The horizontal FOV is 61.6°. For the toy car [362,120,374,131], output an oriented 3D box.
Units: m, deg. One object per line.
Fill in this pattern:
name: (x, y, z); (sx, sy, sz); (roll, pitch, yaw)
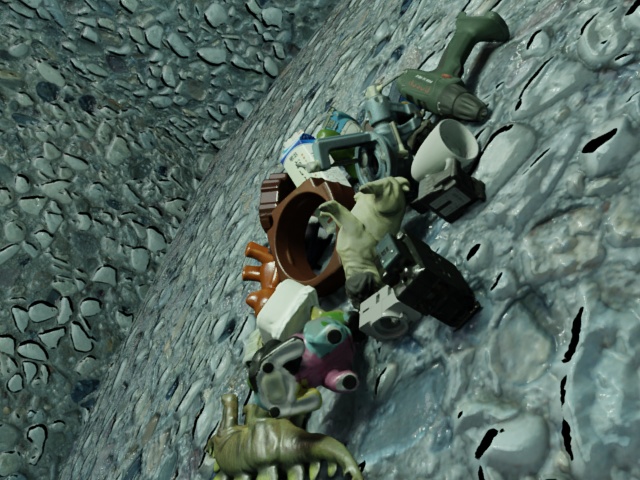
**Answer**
toy car: (0.117, -0.167, 1.086); (0.089, 0.053, 0.202); (-4, 80, 54)

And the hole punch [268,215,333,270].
hole punch: (-0.049, -0.004, 1.190); (0.142, 0.092, 0.116); (19, 69, 26)

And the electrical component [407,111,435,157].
electrical component: (0.199, -0.210, 1.057); (0.078, 0.045, 0.102); (-40, 27, 35)

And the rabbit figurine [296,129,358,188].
rabbit figurine: (0.022, -0.174, 1.249); (0.121, 0.159, 0.170); (-98, 21, -44)

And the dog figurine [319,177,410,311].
dog figurine: (0.100, 0.007, 0.885); (0.172, 0.190, 0.121); (-26, -5, 10)

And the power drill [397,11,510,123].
power drill: (0.266, -0.319, 1.002); (0.232, 0.086, 0.207); (30, 90, 49)

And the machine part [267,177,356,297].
machine part: (-0.002, -0.003, 1.043); (0.201, 0.087, 0.201); (-38, 58, 36)

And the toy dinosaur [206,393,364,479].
toy dinosaur: (-0.080, 0.331, 0.848); (0.471, 0.105, 0.198); (-32, 39, 48)

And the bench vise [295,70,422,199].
bench vise: (0.081, -0.171, 0.967); (0.129, 0.241, 0.223); (2, 105, 65)

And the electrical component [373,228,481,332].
electrical component: (0.134, 0.047, 0.714); (0.058, 0.134, 0.115); (-52, 24, 17)

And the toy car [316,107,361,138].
toy car: (0.068, -0.254, 1.319); (0.103, 0.161, 0.109); (26, 89, 25)

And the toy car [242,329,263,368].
toy car: (-0.104, 0.208, 1.124); (0.202, 0.056, 0.073); (-39, 28, 40)

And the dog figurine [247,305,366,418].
dog figurine: (-0.014, 0.171, 0.833); (0.192, 0.108, 0.219); (-23, 5, 0)

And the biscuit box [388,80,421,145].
biscuit box: (0.181, -0.283, 1.181); (0.063, 0.059, 0.203); (-31, 34, 51)

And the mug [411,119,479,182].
mug: (0.202, -0.129, 0.904); (0.107, 0.081, 0.109); (132, 153, -54)

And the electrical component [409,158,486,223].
electrical component: (0.188, -0.067, 0.837); (0.119, 0.074, 0.048); (-34, 30, 39)

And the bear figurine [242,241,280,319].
bear figurine: (-0.132, 0.113, 1.234); (0.196, 0.132, 0.120); (-75, -1, -48)

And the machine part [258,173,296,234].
machine part: (-0.085, -0.080, 1.333); (0.056, 0.179, 0.179); (-5, 49, 26)
